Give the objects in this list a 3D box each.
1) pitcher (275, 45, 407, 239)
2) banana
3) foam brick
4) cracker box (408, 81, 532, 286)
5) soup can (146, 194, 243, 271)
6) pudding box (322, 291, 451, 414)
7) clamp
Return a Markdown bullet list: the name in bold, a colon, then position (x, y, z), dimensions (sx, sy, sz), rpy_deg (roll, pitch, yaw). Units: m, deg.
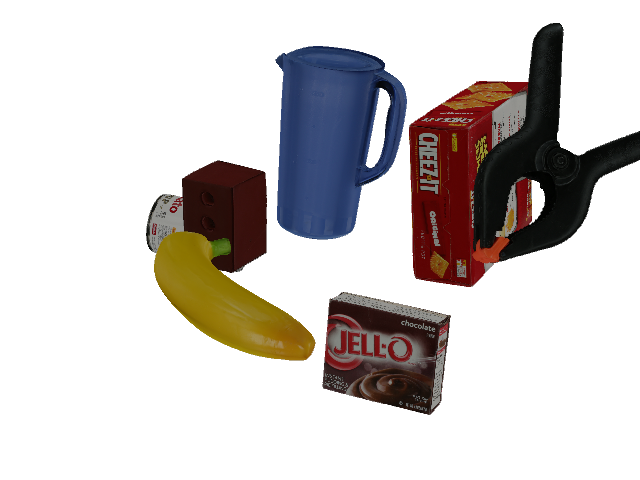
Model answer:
- **pitcher**: position (0.015, -0.127, 1.409), dimensions (0.144, 0.243, 0.149), rpy_deg (-2, 23, -19)
- **banana**: position (-0.066, 0.028, 0.684), dimensions (0.069, 0.037, 0.198), rpy_deg (-8, 22, -18)
- **foam brick**: position (-0.081, -0.021, 0.907), dimensions (0.053, 0.078, 0.051), rpy_deg (13, 25, 30)
- **cracker box**: position (0.161, -0.067, 1.120), dimensions (0.072, 0.164, 0.213), rpy_deg (5, 21, 26)
- **soup can**: position (-0.130, -0.009, 1.164), dimensions (0.102, 0.068, 0.068), rpy_deg (12, 3, 15)
- **pudding box**: position (0.060, 0.103, 0.994), dimensions (0.114, 0.090, 0.039), rpy_deg (10, 17, 21)
- **clamp**: position (0.168, -0.050, 0.724), dimensions (0.120, 0.171, 0.039), rpy_deg (28, -7, 3)
